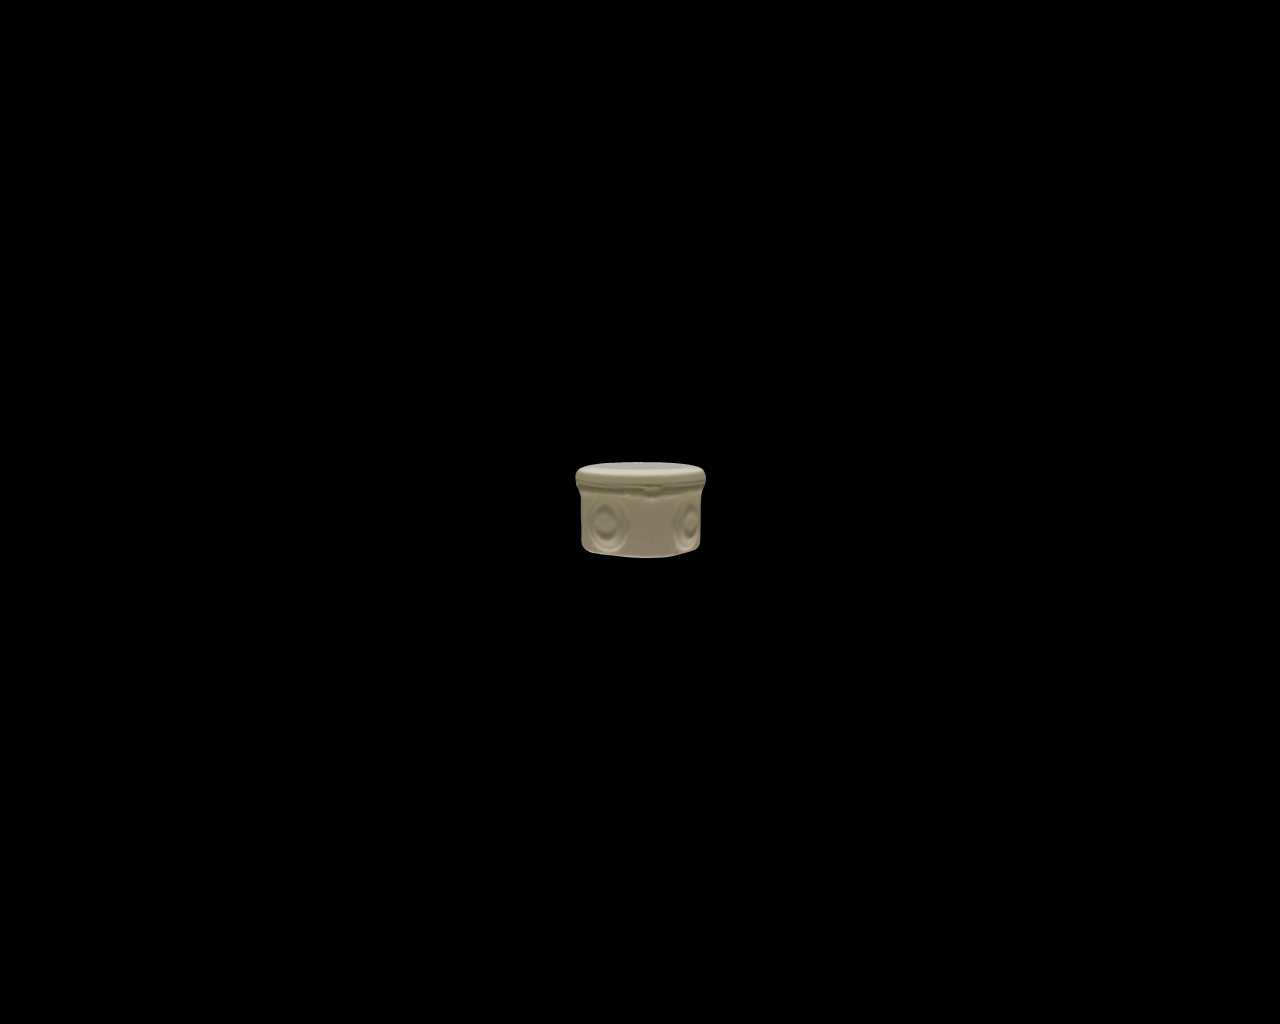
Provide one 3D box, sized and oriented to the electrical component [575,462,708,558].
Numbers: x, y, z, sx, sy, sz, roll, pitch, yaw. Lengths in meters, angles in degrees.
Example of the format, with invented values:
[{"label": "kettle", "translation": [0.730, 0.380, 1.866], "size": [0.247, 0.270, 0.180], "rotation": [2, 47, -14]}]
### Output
[{"label": "electrical component", "translation": [0.001, -0.003, 0.650], "size": [0.080, 0.051, 0.080], "rotation": [0, 7, 0]}]
